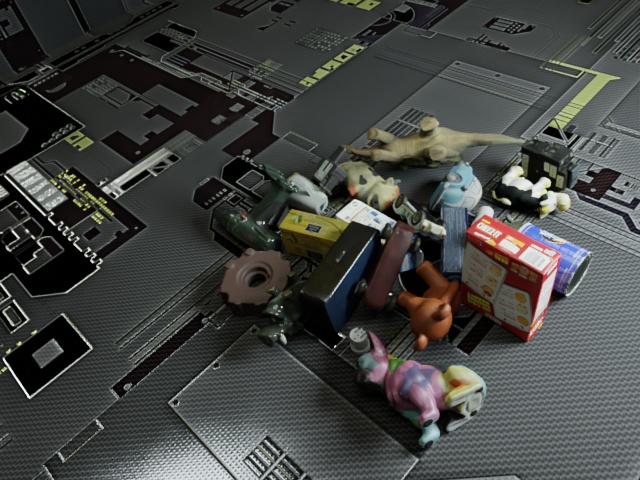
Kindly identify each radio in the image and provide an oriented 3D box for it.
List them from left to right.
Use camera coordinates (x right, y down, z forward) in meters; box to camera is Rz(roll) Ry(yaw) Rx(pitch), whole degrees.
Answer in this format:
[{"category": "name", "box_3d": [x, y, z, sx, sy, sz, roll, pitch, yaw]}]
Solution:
[{"category": "radio", "box_3d": [0.053, 0.082, 1.164, 0.073, 0.130, 0.229, 20, 55, 30]}]

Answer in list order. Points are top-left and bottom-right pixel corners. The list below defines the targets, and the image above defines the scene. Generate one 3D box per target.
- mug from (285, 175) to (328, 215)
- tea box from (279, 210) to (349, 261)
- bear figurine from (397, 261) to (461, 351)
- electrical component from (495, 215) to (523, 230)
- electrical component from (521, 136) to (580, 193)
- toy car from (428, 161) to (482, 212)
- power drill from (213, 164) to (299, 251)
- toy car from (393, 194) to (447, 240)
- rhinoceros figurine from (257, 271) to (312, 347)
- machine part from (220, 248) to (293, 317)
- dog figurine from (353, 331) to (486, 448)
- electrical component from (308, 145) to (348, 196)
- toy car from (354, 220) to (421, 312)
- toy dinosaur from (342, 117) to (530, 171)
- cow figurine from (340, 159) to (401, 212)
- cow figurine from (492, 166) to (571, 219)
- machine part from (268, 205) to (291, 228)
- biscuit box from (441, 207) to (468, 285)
[{"category": "mug", "box_3d": [-0.034, -0.118, 1.393, 0.107, 0.109, 0.081, 30, 66, 21]}, {"category": "tea box", "box_3d": [-0.003, -0.004, 1.281, 0.170, 0.098, 0.068, 12, 51, 24]}, {"category": "bear figurine", "box_3d": [0.204, 0.130, 1.051, 0.132, 0.120, 0.196, 36, 21, 19]}, {"category": "electrical component", "box_3d": [0.440, -0.017, 1.233, 0.063, 0.021, 0.094, -14, 57, -12]}, {"category": "electrical component", "box_3d": [0.555, -0.175, 1.300, 0.058, 0.114, 0.134, -40, 52, -17]}, {"category": "toy car", "box_3d": [0.341, -0.116, 1.315, 0.103, 0.109, 0.162, 37, 45, 10]}, {"category": "power drill", "box_3d": [-0.160, -0.086, 1.352, 0.232, 0.086, 0.207, 40, 98, 32]}, {"category": "toy car", "box_3d": [0.229, -0.053, 1.254, 0.073, 0.056, 0.202, 22, 17, -20]}, {"category": "rhinoceros figurine", "box_3d": [-0.068, 0.147, 1.155, 0.073, 0.112, 0.190, 3, 34, 37]}, {"category": "machine part", "box_3d": [-0.146, 0.097, 1.249, 0.179, 0.056, 0.179, -6, 48, 7]}, {"category": "dog figurine", "box_3d": [0.172, 0.253, 1.000, 0.191, 0.108, 0.219, -29, 46, -13]}, {"category": "electrical component", "box_3d": [0.031, -0.183, 1.386, 0.119, 0.047, 0.075, -54, 45, 2]}, {"category": "toy car", "box_3d": [0.144, 0.055, 1.141, 0.089, 0.053, 0.202, 24, 74, -2]}, {"category": "toy dinosaur", "box_3d": [0.284, -0.238, 1.358, 0.472, 0.198, 0.105, 2, 90, 21]}, {"category": "cow figurine", "box_3d": [0.130, -0.140, 1.391, 0.127, 0.085, 0.195, -25, 45, -3]}, {"category": "cow figurine", "box_3d": [0.500, -0.102, 1.277, 0.098, 0.068, 0.168, -40, 48, -15]}, {"category": "machine part", "box_3d": [-0.067, -0.053, 1.383, 0.139, 0.039, 0.084, 12, 47, 24]}, {"category": "biscuit box", "box_3d": [0.305, 0.016, 1.218, 0.063, 0.059, 0.203, 1, 48, 12]}]
